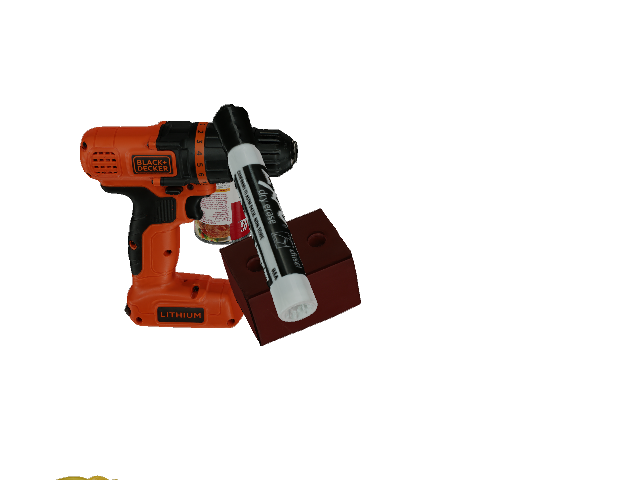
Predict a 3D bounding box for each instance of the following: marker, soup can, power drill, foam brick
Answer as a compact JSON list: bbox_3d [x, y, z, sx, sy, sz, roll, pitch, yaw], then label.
[{"bbox_3d":[-0.029,-0.017,0.514,0.020,0.121,0.020,-16,-29,-9],"label":"marker"},{"bbox_3d":[-0.116,-0.056,1.239,0.068,0.102,0.068,-1,28,0],"label":"soup can"},{"bbox_3d":[-0.109,-0.015,0.932,0.184,0.188,0.057,2,27,7],"label":"power drill"},{"bbox_3d":[-0.019,0.024,0.718,0.078,0.051,0.053,-23,45,-11],"label":"foam brick"}]

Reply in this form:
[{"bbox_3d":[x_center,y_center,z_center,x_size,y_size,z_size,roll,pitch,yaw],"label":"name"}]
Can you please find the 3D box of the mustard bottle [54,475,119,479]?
[{"bbox_3d":[-0.222,0.235,0.850,0.096,0.058,0.191,8,15,28],"label":"mustard bottle"}]
